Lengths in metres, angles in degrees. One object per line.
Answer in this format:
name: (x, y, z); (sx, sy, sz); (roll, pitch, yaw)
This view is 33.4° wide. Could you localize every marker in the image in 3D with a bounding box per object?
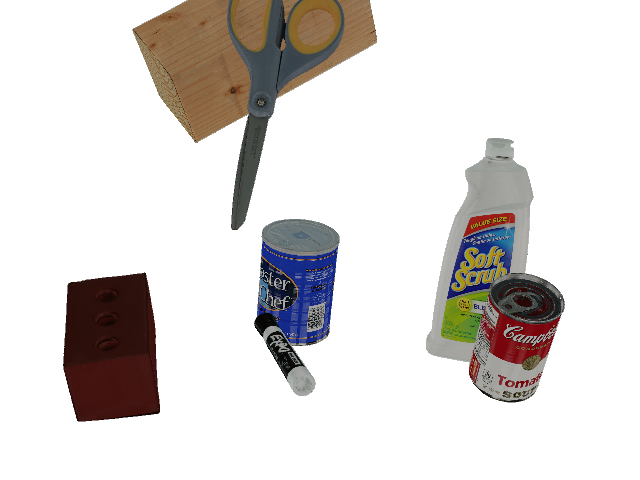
marker: (-0.031, 0.089, 0.866); (0.020, 0.020, 0.121); (0, 20, -19)

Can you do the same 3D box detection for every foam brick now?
foam brick: (-0.131, 0.067, 0.672); (0.053, 0.051, 0.078); (-7, 39, -7)

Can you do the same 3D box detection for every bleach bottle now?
bleach bottle: (0.180, 0.010, 1.198); (0.103, 0.251, 0.068); (8, 16, 15)

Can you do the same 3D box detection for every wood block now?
wood block: (-0.059, -0.195, 1.020); (0.206, 0.090, 0.091); (-30, -38, -11)

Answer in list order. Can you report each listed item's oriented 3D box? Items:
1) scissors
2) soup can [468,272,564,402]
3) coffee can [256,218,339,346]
scissors: (-0.024, -0.105, 0.771); (0.096, 0.202, 0.016); (-4, -19, -5)
soup can: (0.178, 0.090, 0.981); (0.068, 0.102, 0.068); (5, 36, -4)
coffee can: (-0.032, 0.055, 1.426); (0.103, 0.140, 0.103); (4, 24, -2)
